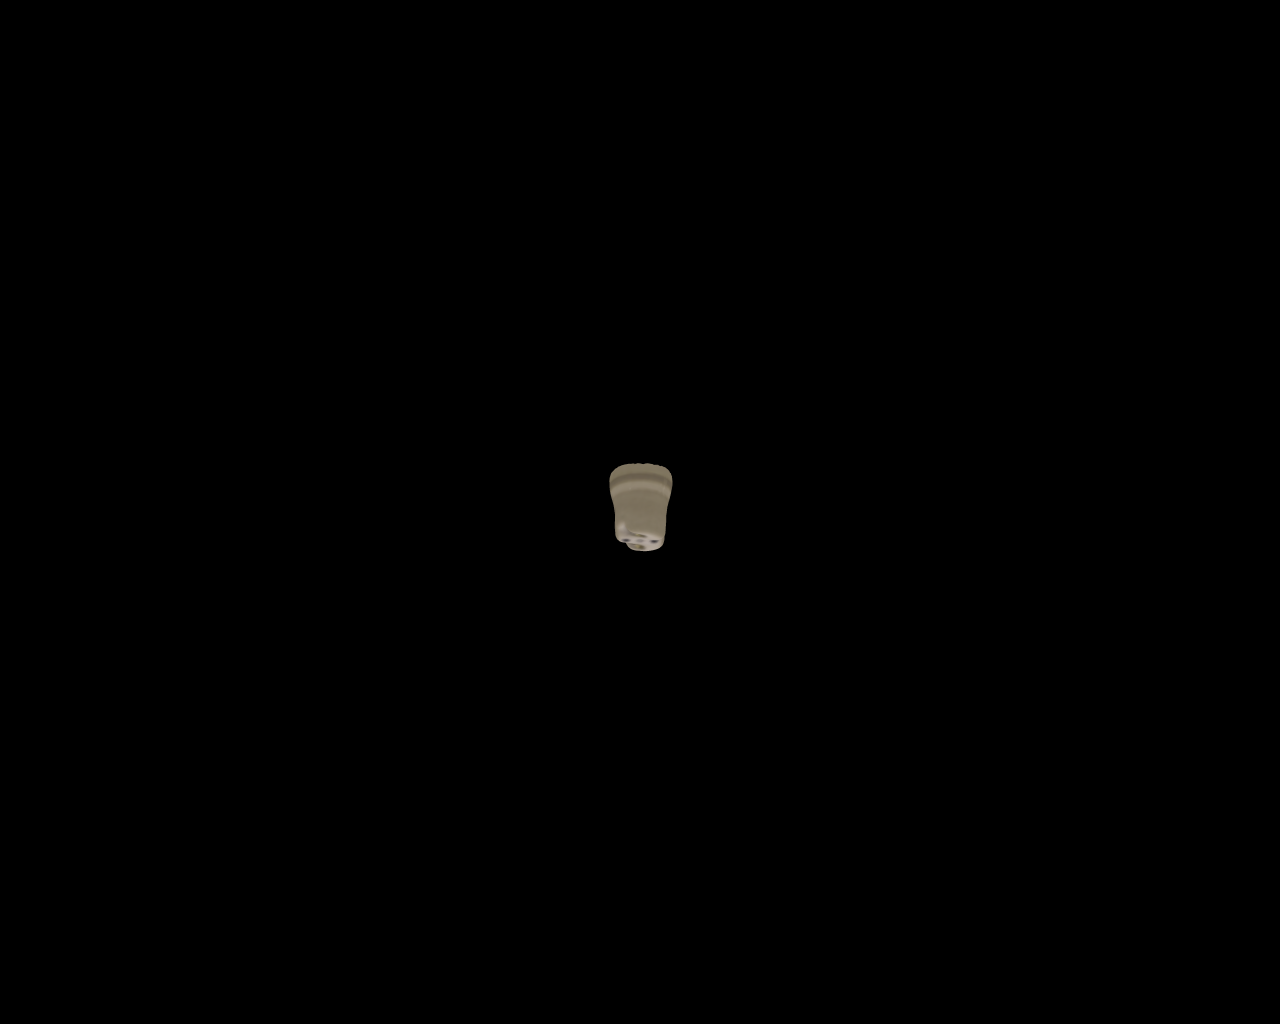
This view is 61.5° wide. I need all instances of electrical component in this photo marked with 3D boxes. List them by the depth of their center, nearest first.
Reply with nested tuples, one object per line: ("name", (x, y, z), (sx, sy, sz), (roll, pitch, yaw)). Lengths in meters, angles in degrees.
("electrical component", (0.001, -0.003, 0.650), (0.040, 0.046, 0.040), (0, -23, 0))
